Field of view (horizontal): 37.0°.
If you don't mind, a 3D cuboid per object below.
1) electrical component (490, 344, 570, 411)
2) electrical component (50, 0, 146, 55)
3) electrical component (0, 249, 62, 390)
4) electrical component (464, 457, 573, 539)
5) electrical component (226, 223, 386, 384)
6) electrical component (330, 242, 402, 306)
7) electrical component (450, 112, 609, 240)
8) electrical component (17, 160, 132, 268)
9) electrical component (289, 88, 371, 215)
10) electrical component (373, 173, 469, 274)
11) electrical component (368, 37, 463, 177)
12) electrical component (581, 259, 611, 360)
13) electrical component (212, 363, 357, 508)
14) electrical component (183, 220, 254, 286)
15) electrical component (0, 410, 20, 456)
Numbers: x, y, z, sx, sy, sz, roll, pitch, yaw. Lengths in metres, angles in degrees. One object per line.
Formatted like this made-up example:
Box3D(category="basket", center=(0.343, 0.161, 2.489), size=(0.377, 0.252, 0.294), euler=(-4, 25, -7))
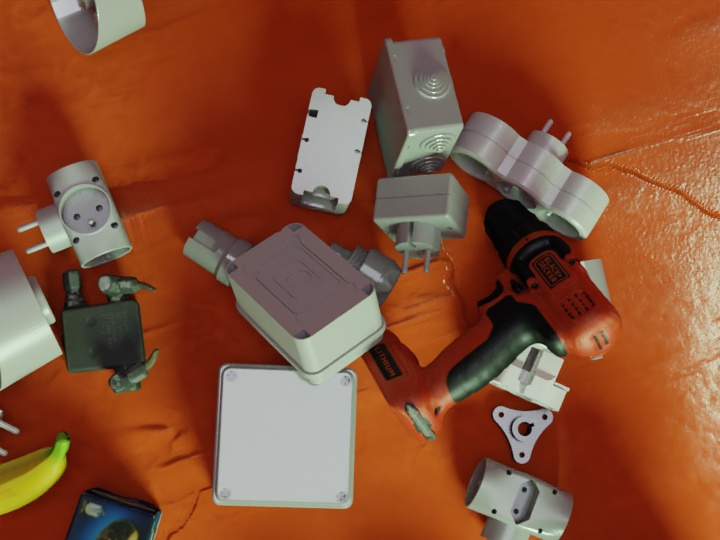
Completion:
Box3D(category="electrical component", center=(0.137, 0.074, 0.884), size=(0.078, 0.058, 0.057), euler=(25, 83, -1))
Box3D(category="electrical component", center=(-0.217, -0.230, 0.870), size=(0.064, 0.099, 0.099), euler=(-26, 85, -15))
Box3D(category="electrical component", center=(-0.272, 0.036, 0.826), size=(0.064, 0.099, 0.099), euler=(-26, 85, -16))
Box3D(category="electrical component", center=(0.122, 0.203, 0.870), size=(0.077, 0.043, 0.079), euler=(23, 80, -3))
Box3D(category="electrical component", center=(-0.042, 0.026, 0.841), size=(0.078, 0.057, 0.113), euler=(-34, 49, -19))
Box3D(category="electrical component", center=(0.000, 0.000, 0.886), size=(0.062, 0.043, 0.043), euler=(31, 80, 0))
Box3D(category="electrical component", center=(0.152, -0.093, 0.911), size=(0.138, 0.052, 0.073), euler=(34, 80, -1))
Box3D(category="electrical component", center=(-0.235, -0.038, 0.865), size=(0.079, 0.044, 0.077), euler=(-23, 85, -8))
Box3D(category="electrical component", center=(-0.026, -0.096, 0.890), size=(0.050, 0.055, 0.089), euler=(13, 81, -4))
Box3D(category="electrical component", center=(0.049, -0.033, 0.876), size=(0.066, 0.047, 0.076), euler=(-2, 68, 24))
Box3D(category="electrical component", center=(0.045, -0.132, 0.881), size=(0.048, 0.099, 0.099), euler=(-8, 71, -12))
Box3D(category="electrical component", center=(0.190, 0.035, 0.902), size=(0.043, 0.043, 0.081), euler=(-11, 83, -8))
Box3D(category="electrical component", center=(-0.060, 0.131, 0.854), size=(0.109, 0.056, 0.108), euler=(3, 82, -6))
Box3D(category="electrical component", center=(-0.116, -0.015, 0.878), size=(0.046, 0.040, 0.040), euler=(32, 80, 5))
Box3D(category="electrical component", center=(-0.303, 0.117, 0.833), size=(0.077, 0.047, 0.065), euler=(27, 80, -2))
